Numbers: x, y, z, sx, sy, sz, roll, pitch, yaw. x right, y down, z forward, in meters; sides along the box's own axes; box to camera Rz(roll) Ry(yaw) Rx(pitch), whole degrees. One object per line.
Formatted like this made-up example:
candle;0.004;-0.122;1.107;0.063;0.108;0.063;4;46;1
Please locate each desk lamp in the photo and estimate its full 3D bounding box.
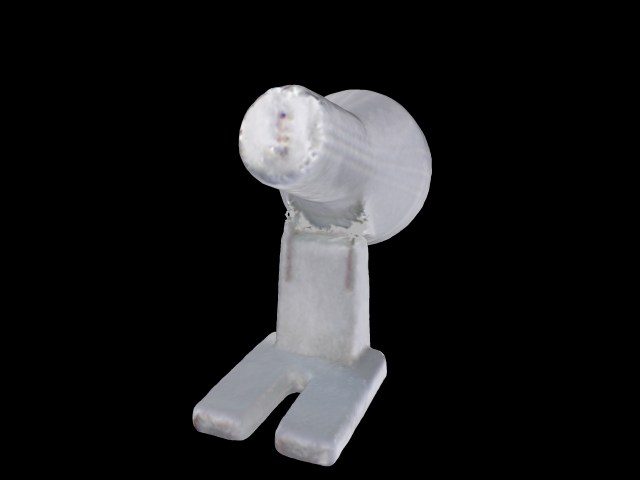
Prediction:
desk lamp;0.004;0.001;0.400;0.117;0.214;0.204;6;17;19
